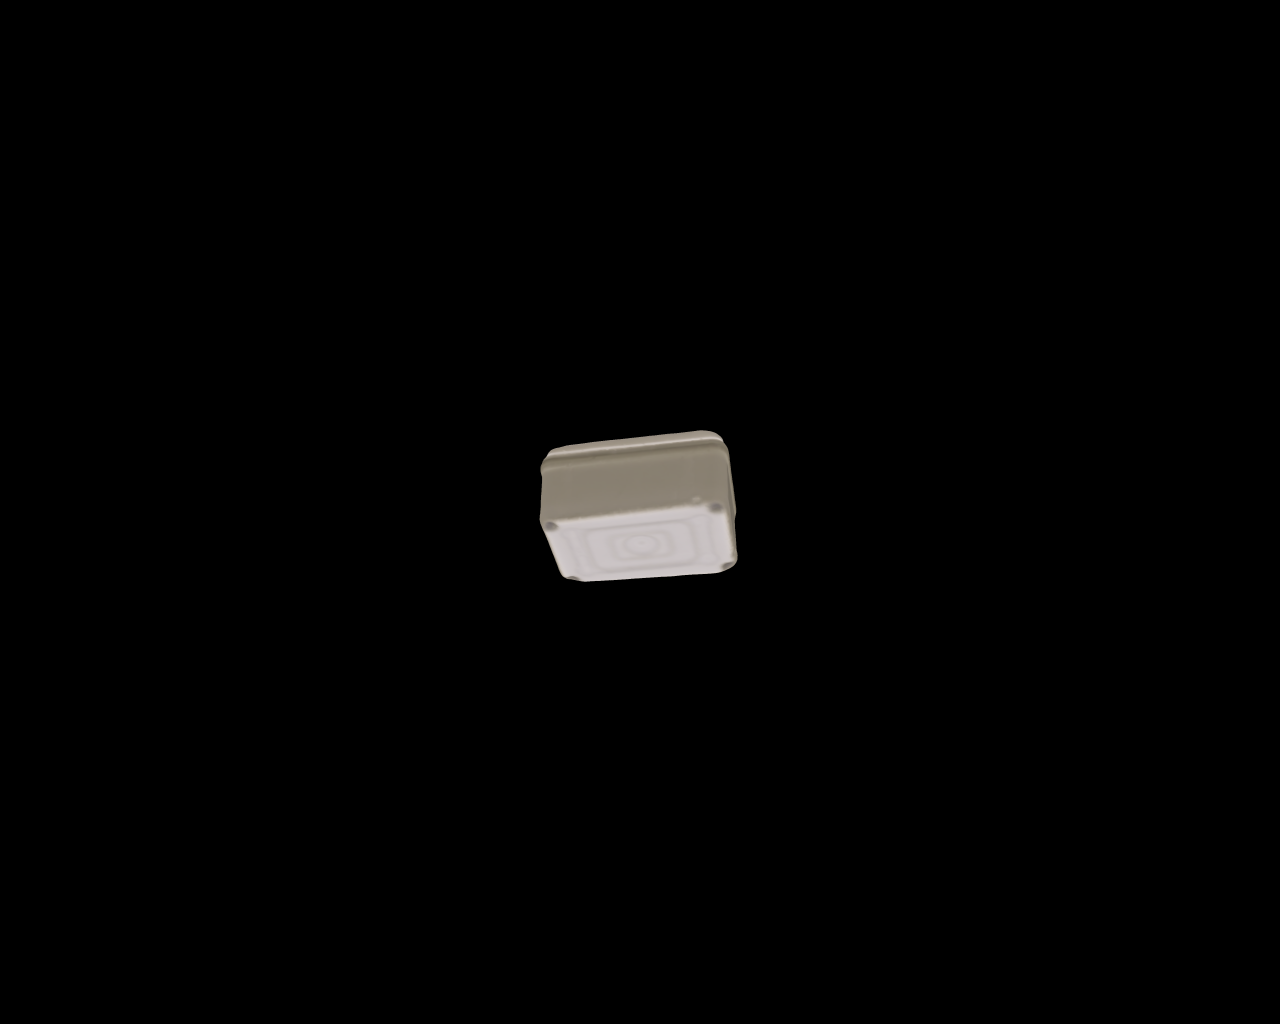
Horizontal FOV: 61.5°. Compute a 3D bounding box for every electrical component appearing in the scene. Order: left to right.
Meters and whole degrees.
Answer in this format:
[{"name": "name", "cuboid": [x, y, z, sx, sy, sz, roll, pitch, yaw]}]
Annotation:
[{"name": "electrical component", "cuboid": [0.001, -0.003, 0.650, 0.113, 0.057, 0.078, -5, -35, 7]}]
